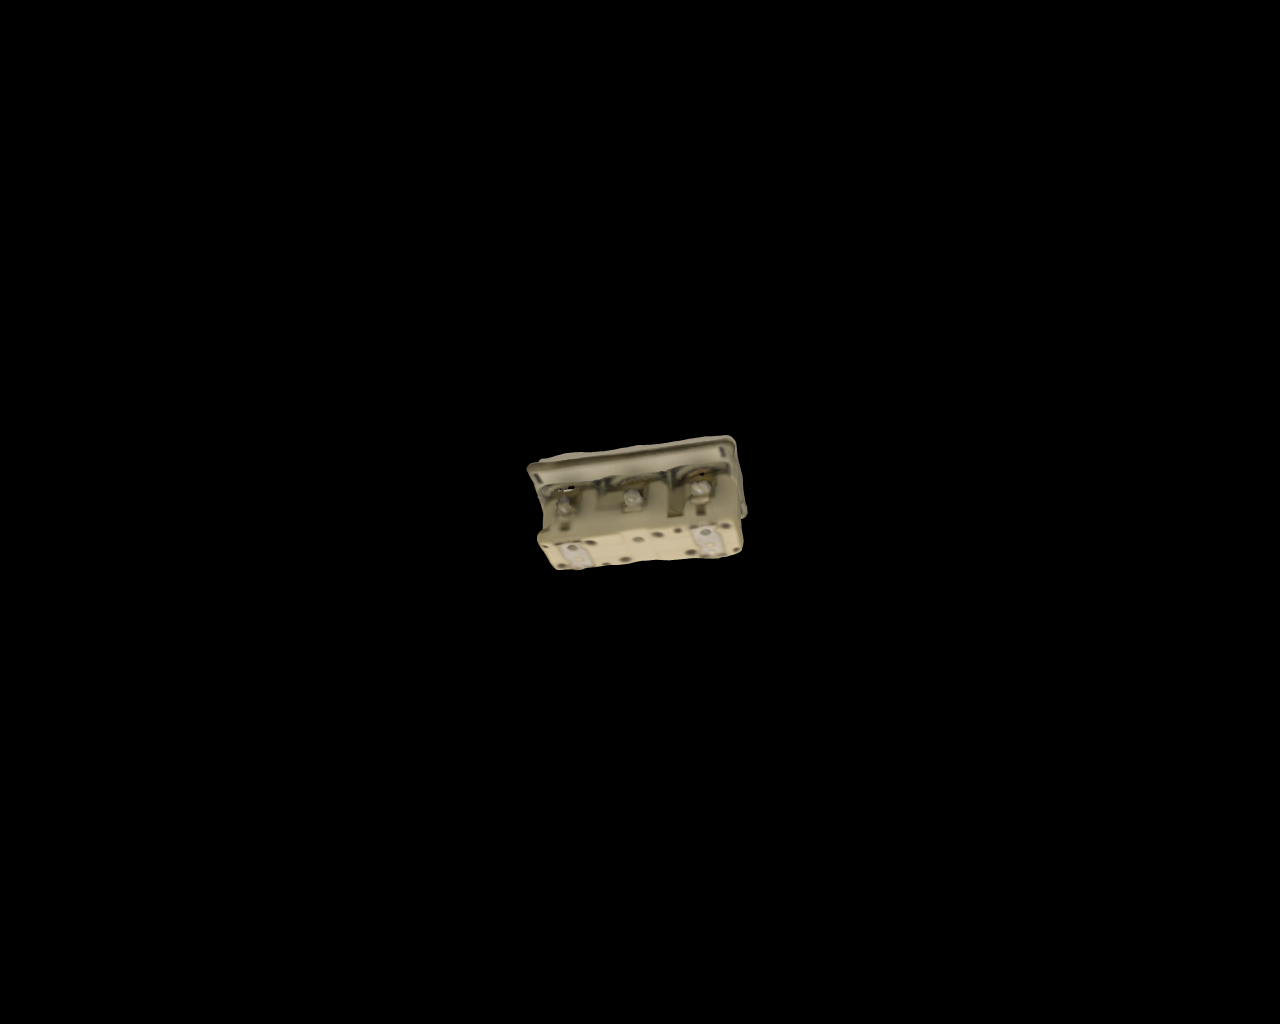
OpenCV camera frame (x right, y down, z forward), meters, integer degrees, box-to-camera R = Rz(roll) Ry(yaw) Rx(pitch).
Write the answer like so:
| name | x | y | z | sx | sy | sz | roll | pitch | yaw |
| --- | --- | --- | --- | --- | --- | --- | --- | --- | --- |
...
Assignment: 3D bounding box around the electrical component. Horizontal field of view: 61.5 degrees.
| name | x | y | z | sx | sy | sz | roll | pitch | yaw |
| --- | --- | --- | --- | --- | --- | --- | --- | --- | --- |
| electrical component | 0.001 | -0.003 | 0.650 | 0.121 | 0.063 | 0.078 | -6 | -32 | 9 |
